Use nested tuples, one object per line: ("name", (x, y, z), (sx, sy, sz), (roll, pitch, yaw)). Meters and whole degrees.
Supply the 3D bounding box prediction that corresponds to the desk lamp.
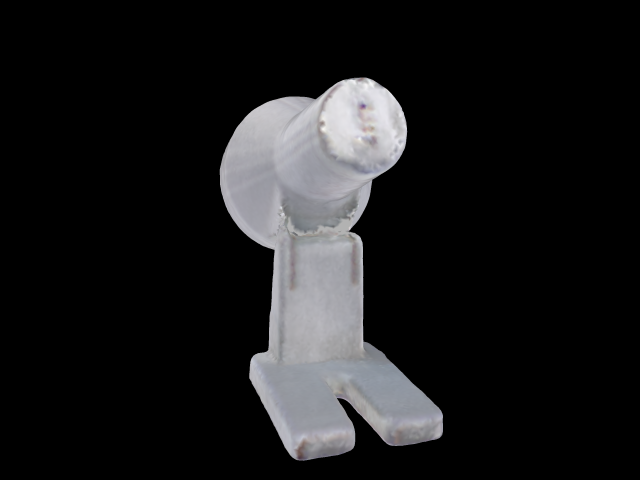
("desk lamp", (0.004, 0.001, 0.400), (0.118, 0.213, 0.202), (-4, 12, -19))
